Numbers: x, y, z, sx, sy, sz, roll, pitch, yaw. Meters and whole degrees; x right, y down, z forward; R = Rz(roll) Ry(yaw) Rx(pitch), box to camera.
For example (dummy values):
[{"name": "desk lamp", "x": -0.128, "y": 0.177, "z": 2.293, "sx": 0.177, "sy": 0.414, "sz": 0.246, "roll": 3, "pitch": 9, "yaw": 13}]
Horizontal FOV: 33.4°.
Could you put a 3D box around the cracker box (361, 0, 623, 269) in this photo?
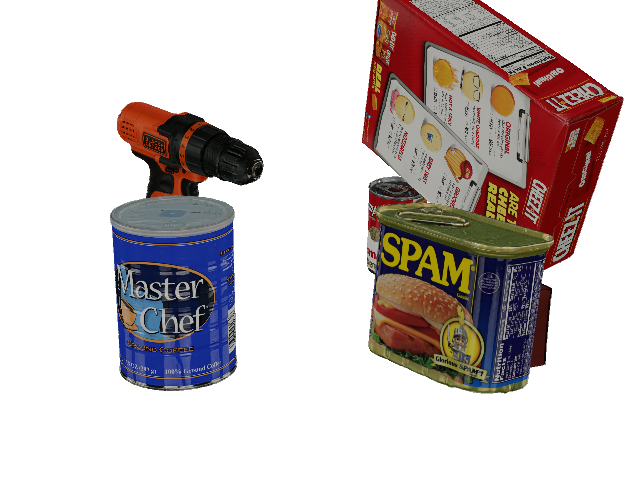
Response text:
[{"name": "cracker box", "x": 0.129, "y": -0.096, "z": 0.868, "sx": 0.072, "sy": 0.164, "sz": 0.214, "roll": -25, "pitch": 51, "yaw": -28}]

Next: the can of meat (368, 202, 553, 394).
[{"name": "can of meat", "x": 0.074, "y": 0.030, "z": 0.595, "sx": 0.057, "sy": 0.084, "sz": 0.102, "roll": -7, "pitch": 18, "yaw": -40}]

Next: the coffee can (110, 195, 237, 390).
[{"name": "coffee can", "x": -0.123, "y": 0.042, "z": 0.906, "sx": 0.103, "sy": 0.140, "sz": 0.103, "roll": 0, "pitch": 17, "yaw": 0}]

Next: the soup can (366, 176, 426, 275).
[{"name": "soup can", "x": 0.088, "y": -0.015, "z": 1.233, "sx": 0.068, "sy": 0.102, "sz": 0.068, "roll": 1, "pitch": 24, "yaw": 0}]

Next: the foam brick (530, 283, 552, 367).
[{"name": "foam brick", "x": 0.178, "y": 0.076, "z": 1.000, "sx": 0.051, "sy": 0.078, "sz": 0.053, "roll": -8, "pitch": 18, "yaw": -27}]

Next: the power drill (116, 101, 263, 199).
[{"name": "power drill", "x": -0.134, "y": -0.041, "z": 1.117, "sx": 0.185, "sy": 0.188, "sz": 0.057, "roll": 25, "pitch": 36, "yaw": 32}]
